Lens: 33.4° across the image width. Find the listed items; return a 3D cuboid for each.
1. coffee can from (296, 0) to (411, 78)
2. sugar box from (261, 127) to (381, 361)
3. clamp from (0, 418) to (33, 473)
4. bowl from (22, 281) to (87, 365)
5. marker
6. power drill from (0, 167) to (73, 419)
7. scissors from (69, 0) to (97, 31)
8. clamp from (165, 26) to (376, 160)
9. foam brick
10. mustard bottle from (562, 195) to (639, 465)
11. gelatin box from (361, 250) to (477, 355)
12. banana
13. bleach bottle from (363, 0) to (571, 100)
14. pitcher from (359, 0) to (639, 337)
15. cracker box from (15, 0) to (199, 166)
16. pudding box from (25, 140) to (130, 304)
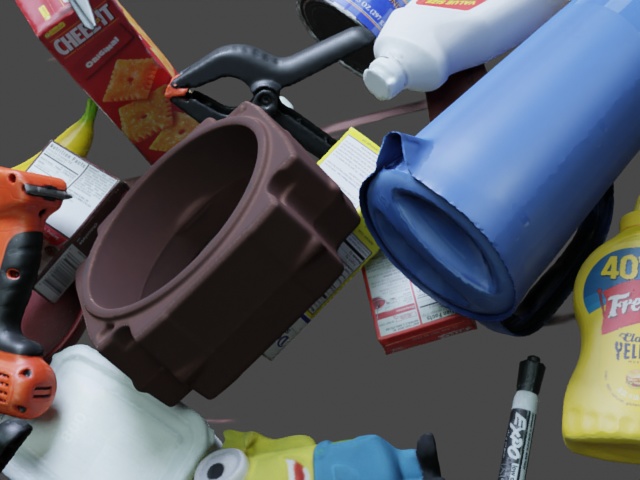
[{"bbox_3d":[0.063,-0.221,0.915,0.103,0.102,0.140,33,77,32],"label":"coffee can"},{"bbox_3d":[-0.005,0.001,0.826,0.176,0.048,0.093,-48,35,2],"label":"sugar box"},{"bbox_3d":[-0.257,0.207,0.804,0.210,0.164,0.036,-6,16,41],"label":"clamp"},{"bbox_3d":[-0.251,0.057,0.905,0.162,0.055,0.162,-9,59,16],"label":"bowl"},{"bbox_3d":[0.137,0.137,0.736,0.020,0.020,0.121,5,64,23],"label":"marker"},{"bbox_3d":[-0.270,0.034,0.825,0.185,0.057,0.188,9,91,28],"label":"power drill"},{"bbox_3d":[-0.220,-0.215,0.811,0.096,0.016,0.202,-20,56,10],"label":"scissors"},{"bbox_3d":[-0.035,-0.126,0.860,0.171,0.039,0.120,12,106,-5],"label":"clamp"},{"bbox_3d":[0.116,-0.093,0.855,0.053,0.051,0.078,-12,59,13],"label":"foam brick"},{"bbox_3d":[0.221,0.054,0.728,0.096,0.058,0.191,2,62,19],"label":"mustard bottle"},{"bbox_3d":[0.073,0.036,0.811,0.073,0.030,0.089,-18,57,9],"label":"gelatin box"},{"bbox_3d":[-0.269,-0.060,0.948,0.037,0.069,0.197,13,37,35],"label":"banana"},{"bbox_3d":[0.137,-0.186,0.850,0.250,0.068,0.103,-39,48,-23],"label":"bleach bottle"},{"bbox_3d":[0.156,-0.059,0.754,0.145,0.149,0.242,39,68,18],"label":"pitcher"},{"bbox_3d":[-0.188,-0.173,0.915,0.072,0.213,0.164,-37,56,-1],"label":"cracker box"},{"bbox_3d":[-0.219,-0.017,0.878,0.090,0.039,0.113,29,74,31],"label":"pudding box"}]
